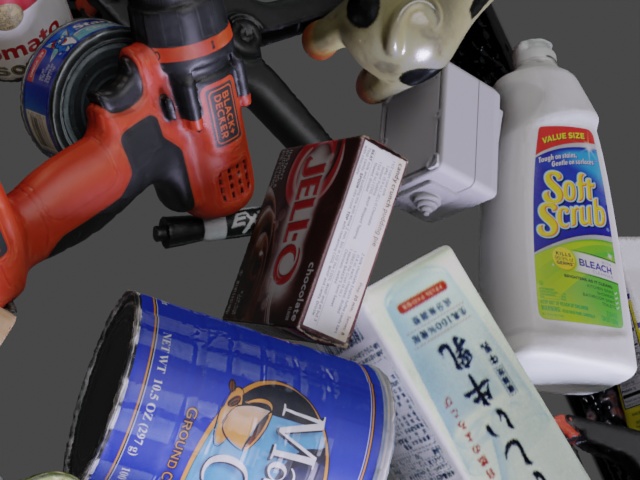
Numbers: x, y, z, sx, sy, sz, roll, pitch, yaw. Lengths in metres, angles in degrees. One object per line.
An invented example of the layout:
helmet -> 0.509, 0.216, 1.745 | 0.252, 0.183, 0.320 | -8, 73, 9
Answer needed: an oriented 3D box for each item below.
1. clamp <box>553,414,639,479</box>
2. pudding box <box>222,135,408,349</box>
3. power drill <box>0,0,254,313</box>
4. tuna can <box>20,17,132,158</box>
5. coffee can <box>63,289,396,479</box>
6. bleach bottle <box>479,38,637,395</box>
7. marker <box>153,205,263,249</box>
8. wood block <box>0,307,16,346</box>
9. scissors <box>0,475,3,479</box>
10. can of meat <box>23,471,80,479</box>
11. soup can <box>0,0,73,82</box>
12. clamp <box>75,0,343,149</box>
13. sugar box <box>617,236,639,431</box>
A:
clamp -> 0.211, 0.168, 0.648 | 0.120, 0.039, 0.171 | -27, 67, -16
pudding box -> -0.004, 0.001, 0.598 | 0.039, 0.090, 0.113 | 22, 78, -28
power drill -> -0.117, -0.064, 0.533 | 0.187, 0.057, 0.184 | -32, 127, -31
tuna can -> -0.120, -0.078, 0.594 | 0.085, 0.034, 0.086 | -19, 119, -38
coffee can -> -0.047, 0.094, 0.545 | 0.140, 0.103, 0.102 | 20, 62, -18
bleach bottle -> 0.148, -0.027, 0.718 | 0.102, 0.068, 0.251 | 11, 63, -22
marker -> -0.043, -0.011, 0.641 | 0.120, 0.020, 0.020 | -8, 73, -29
wood block -> -0.255, 0.030, 0.476 | 0.206, 0.091, 0.090 | 33, 59, -11
scissors -> -0.174, 0.026, 0.452 | 0.201, 0.016, 0.096 | 41, 56, -6
can of meat -> -0.129, 0.161, 0.487 | 0.057, 0.084, 0.102 | -14, 76, -31
soup can -> -0.176, -0.142, 0.570 | 0.068, 0.102, 0.068 | -2, 59, 2
clamp -> -0.049, -0.111, 0.670 | 0.209, 0.036, 0.164 | 9, 65, -27
sugar box -> 0.247, 0.085, 0.730 | 0.093, 0.048, 0.176 | 0, 67, -24
